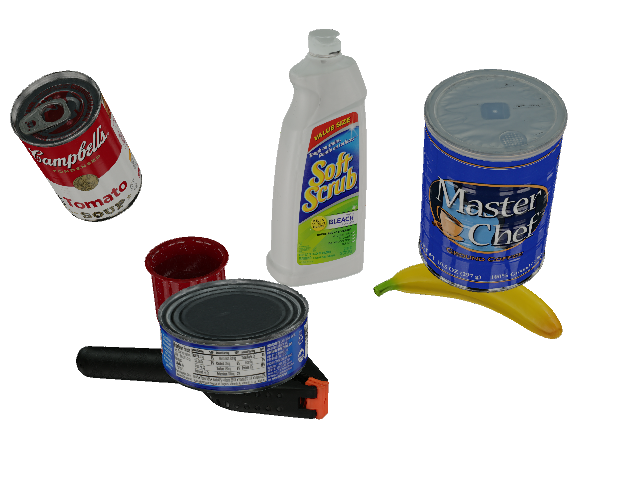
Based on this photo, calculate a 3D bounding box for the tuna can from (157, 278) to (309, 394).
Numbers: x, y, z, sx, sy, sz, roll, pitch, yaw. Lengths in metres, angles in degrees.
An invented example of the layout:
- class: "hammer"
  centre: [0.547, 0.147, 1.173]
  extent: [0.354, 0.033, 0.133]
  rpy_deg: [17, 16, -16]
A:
- class: "tuna can"
  centre: [-0.049, 0.054, 0.610]
  extent: [0.086, 0.034, 0.086]
  rpy_deg: [-1, 21, 0]

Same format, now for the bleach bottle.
- class: "bleach bottle"
  centre: [-0.004, -0.082, 1.057]
  extent: [0.102, 0.251, 0.068]
  rpy_deg: [-10, 28, -19]

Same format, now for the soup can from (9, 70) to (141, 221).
- class: "soup can"
  centre: [-0.181, -0.068, 0.802]
  extent: [0.068, 0.068, 0.102]
  rpy_deg: [0, -32, 11]

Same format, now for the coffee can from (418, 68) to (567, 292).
- class: "coffee can"
  centre: [0.128, -0.045, 0.817]
  extent: [0.103, 0.140, 0.103]
  rpy_deg: [-2, 44, 1]

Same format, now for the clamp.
- class: "clamp"
  centre: [-0.072, 0.099, 0.884]
  extent: [0.210, 0.036, 0.164]
  rpy_deg: [11, 21, 31]

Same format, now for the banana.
- class: "banana"
  centre: [0.158, 0.057, 1.097]
  extent: [0.198, 0.069, 0.037]
  rpy_deg: [11, -40, 24]

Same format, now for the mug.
- class: "mug"
  centre: [-0.156, 0.049, 1.212]
  extent: [0.117, 0.081, 0.093]
  rpy_deg: [26, 41, 36]
